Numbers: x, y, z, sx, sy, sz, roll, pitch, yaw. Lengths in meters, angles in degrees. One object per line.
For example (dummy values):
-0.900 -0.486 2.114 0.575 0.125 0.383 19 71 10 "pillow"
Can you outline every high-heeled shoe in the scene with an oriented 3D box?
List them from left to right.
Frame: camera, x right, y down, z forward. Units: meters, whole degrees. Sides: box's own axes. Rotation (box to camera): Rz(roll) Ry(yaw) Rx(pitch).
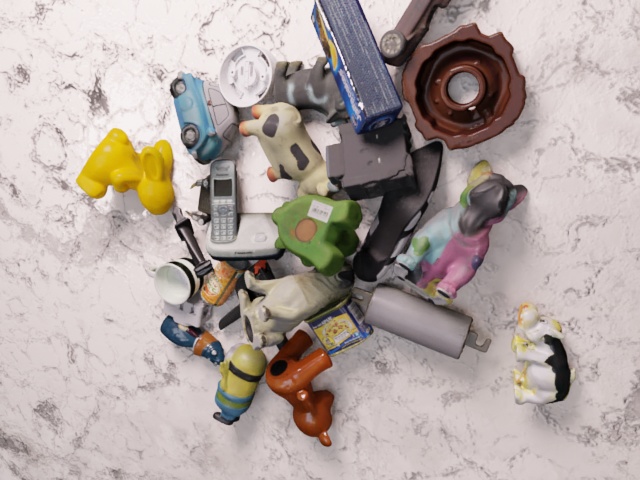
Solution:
0.137 -0.037 0.889 0.086 0.145 0.248 39 90 26 "high-heeled shoe"

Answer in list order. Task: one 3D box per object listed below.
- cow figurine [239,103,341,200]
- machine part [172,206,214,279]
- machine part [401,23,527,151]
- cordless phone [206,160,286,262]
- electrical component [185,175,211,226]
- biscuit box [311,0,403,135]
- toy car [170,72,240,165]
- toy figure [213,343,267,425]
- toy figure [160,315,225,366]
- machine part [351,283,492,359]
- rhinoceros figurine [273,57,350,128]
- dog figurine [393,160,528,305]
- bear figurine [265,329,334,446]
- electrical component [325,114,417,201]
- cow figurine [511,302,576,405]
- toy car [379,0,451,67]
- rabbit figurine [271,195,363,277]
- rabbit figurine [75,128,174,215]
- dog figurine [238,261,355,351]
-0.032 -0.137 0.888 0.127 0.085 0.194 -2 131 38 "cow figurine"
-0.249 0.005 1.035 0.139 0.039 0.084 61 158 15 "machine part"
0.211 -0.222 0.789 0.180 0.056 0.179 7 109 20 "machine part"
-0.132 -0.054 0.971 0.147 0.089 0.184 -2 92 7 "cordless phone"
-0.210 -0.071 1.022 0.078 0.045 0.102 26 115 15 "electrical component"
0.051 -0.259 0.781 0.063 0.059 0.202 -19 83 -11 "biscuit box"
-0.194 -0.218 0.946 0.103 0.109 0.161 -13 89 3 "toy car"
-0.164 0.293 1.100 0.089 0.082 0.180 15 106 0 "toy figure"
-0.261 0.208 1.126 0.155 0.064 0.058 27 78 8 "toy figure"
0.166 0.136 0.911 0.243 0.079 0.079 20 113 15 "machine part"
0.012 -0.237 0.859 0.191 0.073 0.112 10 109 20 "rhinoceros figurine"
0.220 -0.013 0.832 0.108 0.191 0.219 38 83 11 "dog figurine"
-0.016 0.290 1.028 0.132 0.120 0.195 -41 120 -11 "bear figurine"
0.077 -0.124 0.826 0.134 0.058 0.115 -10 65 14 "electrical component"
0.355 0.180 0.849 0.098 0.068 0.167 1 110 17 "cow figurine"
0.153 -0.336 0.759 0.053 0.089 0.202 39 116 8 "toy car"
-0.002 -0.003 0.888 0.159 0.170 0.121 11 84 24 "rabbit figurine"
-0.351 -0.128 1.043 0.173 0.122 0.162 42 109 -10 "rabbit figurine"
-0.037 0.115 0.957 0.121 0.190 0.172 68 151 25 "dog figurine"
